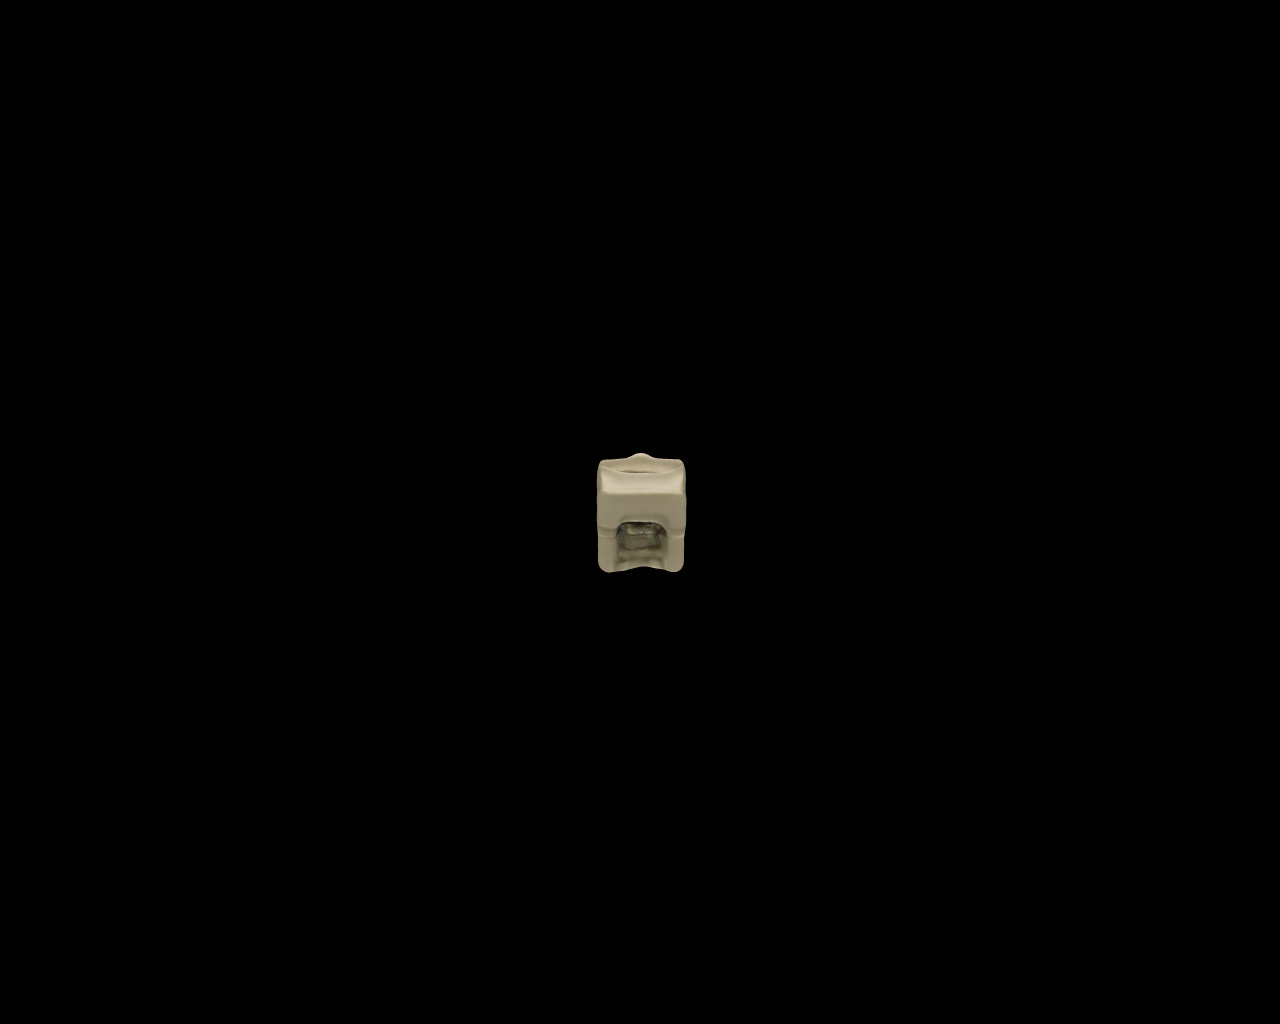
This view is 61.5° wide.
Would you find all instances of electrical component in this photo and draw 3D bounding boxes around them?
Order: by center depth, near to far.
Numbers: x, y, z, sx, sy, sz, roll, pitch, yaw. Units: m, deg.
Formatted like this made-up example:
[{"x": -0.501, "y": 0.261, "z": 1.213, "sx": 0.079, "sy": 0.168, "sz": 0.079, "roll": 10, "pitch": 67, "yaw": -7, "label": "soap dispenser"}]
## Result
[{"x": 0.001, "y": -0.003, "z": 0.650, "sx": 0.050, "sy": 0.055, "sz": 0.089, "roll": 0, "pitch": 13, "yaw": 0, "label": "electrical component"}]
